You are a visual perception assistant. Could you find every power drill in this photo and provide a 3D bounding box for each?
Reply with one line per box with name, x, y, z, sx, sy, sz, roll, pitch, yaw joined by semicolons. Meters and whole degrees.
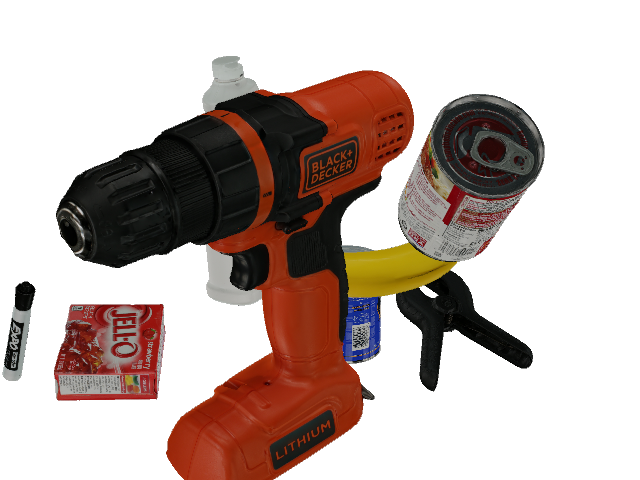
power drill;-0.033;0.026;0.486;0.184;0.188;0.057;-24;41;-38

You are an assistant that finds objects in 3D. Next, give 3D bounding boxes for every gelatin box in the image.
gelatin box;-0.156;0.081;0.799;0.073;0.030;0.089;0;31;-3

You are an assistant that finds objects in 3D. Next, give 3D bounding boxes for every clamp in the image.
clamp;0.137;0.078;1.079;0.120;0.171;0.039;0;-45;-19

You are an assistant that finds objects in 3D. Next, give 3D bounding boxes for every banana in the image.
banana;0.060;0.014;0.876;0.070;0.037;0.197;34;38;33

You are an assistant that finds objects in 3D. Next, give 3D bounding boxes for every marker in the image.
marker;-0.299;0.090;1.059;0.020;0.121;0.020;13;33;-9

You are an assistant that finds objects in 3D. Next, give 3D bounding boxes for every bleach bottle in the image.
bleach bottle;-0.087;-0.065;1.117;0.068;0.251;0.102;9;29;30

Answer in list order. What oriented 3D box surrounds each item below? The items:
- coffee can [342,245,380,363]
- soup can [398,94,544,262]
coffee can;0.036;0.090;1.516;0.103;0.140;0.103;0;21;0
soup can;0.090;-0.035;0.661;0.068;0.068;0.102;0;-24;-8
